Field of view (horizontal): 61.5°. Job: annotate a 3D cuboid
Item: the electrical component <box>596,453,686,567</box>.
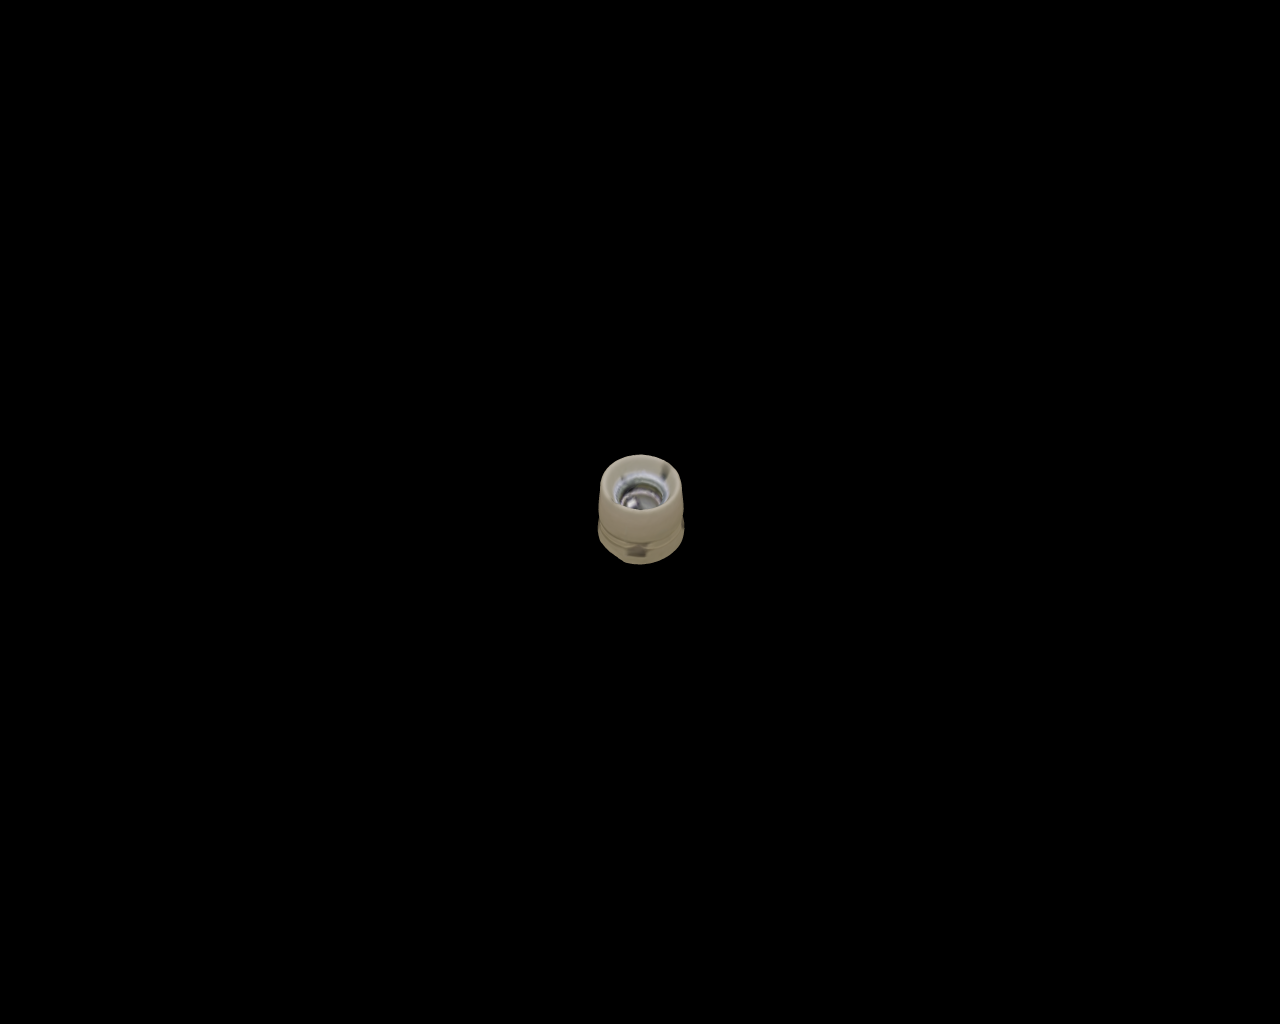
[{"bbox_3d":[0.001,-0.003,0.650,0.055,0.055,0.047,0,-41,0],"label":"electrical component"}]
